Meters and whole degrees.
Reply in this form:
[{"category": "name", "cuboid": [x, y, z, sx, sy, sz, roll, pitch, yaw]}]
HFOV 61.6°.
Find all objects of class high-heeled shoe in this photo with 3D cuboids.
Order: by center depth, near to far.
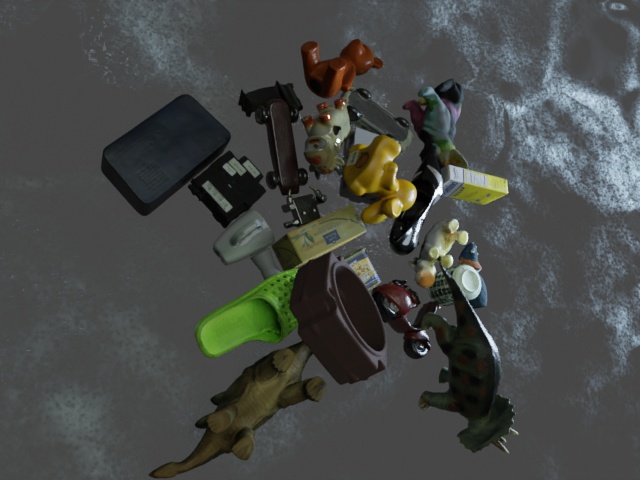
[{"category": "high-heeled shoe", "cuboid": [0.206, -0.086, 1.201, 0.145, 0.086, 0.248, 12, 86, -57]}]

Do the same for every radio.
[{"category": "radio", "cuboid": [-0.294, -0.167, 1.027, 0.131, 0.073, 0.229, 46, 60, -5]}]

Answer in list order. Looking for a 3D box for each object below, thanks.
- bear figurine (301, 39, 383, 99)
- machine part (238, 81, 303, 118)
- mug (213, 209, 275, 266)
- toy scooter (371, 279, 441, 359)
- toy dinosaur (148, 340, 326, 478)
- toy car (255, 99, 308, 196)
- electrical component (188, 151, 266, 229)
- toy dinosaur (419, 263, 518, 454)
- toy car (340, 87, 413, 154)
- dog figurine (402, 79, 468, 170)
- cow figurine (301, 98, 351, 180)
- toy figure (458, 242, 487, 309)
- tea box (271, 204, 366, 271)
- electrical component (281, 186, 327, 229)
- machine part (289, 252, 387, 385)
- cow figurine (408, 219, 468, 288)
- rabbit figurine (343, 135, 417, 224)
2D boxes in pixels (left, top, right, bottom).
[{"category": "bear figurine", "cuboid": [0.057, -0.412, 1.233, 0.120, 0.131, 0.196, 40, 66, 20]}, {"category": "machine part", "cuboid": [-0.108, -0.303, 1.171, 0.139, 0.039, 0.084, -15, 78, -28]}, {"category": "mug", "cuboid": [-0.149, 0.000, 1.030, 0.107, 0.109, 0.081, -38, 92, -16]}, {"category": "toy scooter", "cuboid": [0.194, 0.151, 1.159, 0.135, 0.075, 0.183, -43, 98, -28]}, {"category": "toy dinosaur", "cuboid": [-0.089, 0.249, 0.925, 0.471, 0.198, 0.105, -31, 91, -36]}, {"category": "toy car", "cuboid": [-0.082, -0.195, 1.136, 0.089, 0.053, 0.202, -12, 96, -32]}, {"category": "electrical component", "cuboid": [-0.177, -0.107, 1.072, 0.134, 0.058, 0.115, -43, 98, -29]}, {"category": "toy dinosaur", "cuboid": [0.305, 0.258, 1.081, 0.131, 0.192, 0.404, -23, 115, -40]}, {"category": "toy car", "cuboid": [0.131, -0.283, 1.270, 0.201, 0.056, 0.073, 34, 70, -11]}, {"category": "dog figurine", "cuboid": [0.305, -0.266, 1.320, 0.191, 0.108, 0.219, -25, 91, -32]}, {"category": "cow figurine", "cuboid": [0.014, -0.215, 1.156, 0.127, 0.086, 0.195, 66, 30, -25]}, {"category": "toy figure", "cuboid": [0.356, 0.083, 1.262, 0.058, 0.064, 0.154, -5, 77, -10]}, {"category": "tea box", "cuboid": [-0.002, -0.003, 1.099, 0.170, 0.098, 0.068, -27, 86, -28]}, {"category": "electrical component", "cuboid": [-0.034, -0.070, 1.134, 0.102, 0.045, 0.078, -9, 78, -27]}, {"category": "machine part", "cuboid": [0.039, 0.137, 0.964, 0.200, 0.087, 0.201, 54, 21, -20]}, {"category": "cow figurine", "cuboid": [0.254, 0.030, 1.222, 0.068, 0.098, 0.167, 40, 79, -19]}, {"category": "rabbit figurine", "cuboid": [0.140, -0.112, 1.120, 0.173, 0.122, 0.162, 32, 55, -35]}]
